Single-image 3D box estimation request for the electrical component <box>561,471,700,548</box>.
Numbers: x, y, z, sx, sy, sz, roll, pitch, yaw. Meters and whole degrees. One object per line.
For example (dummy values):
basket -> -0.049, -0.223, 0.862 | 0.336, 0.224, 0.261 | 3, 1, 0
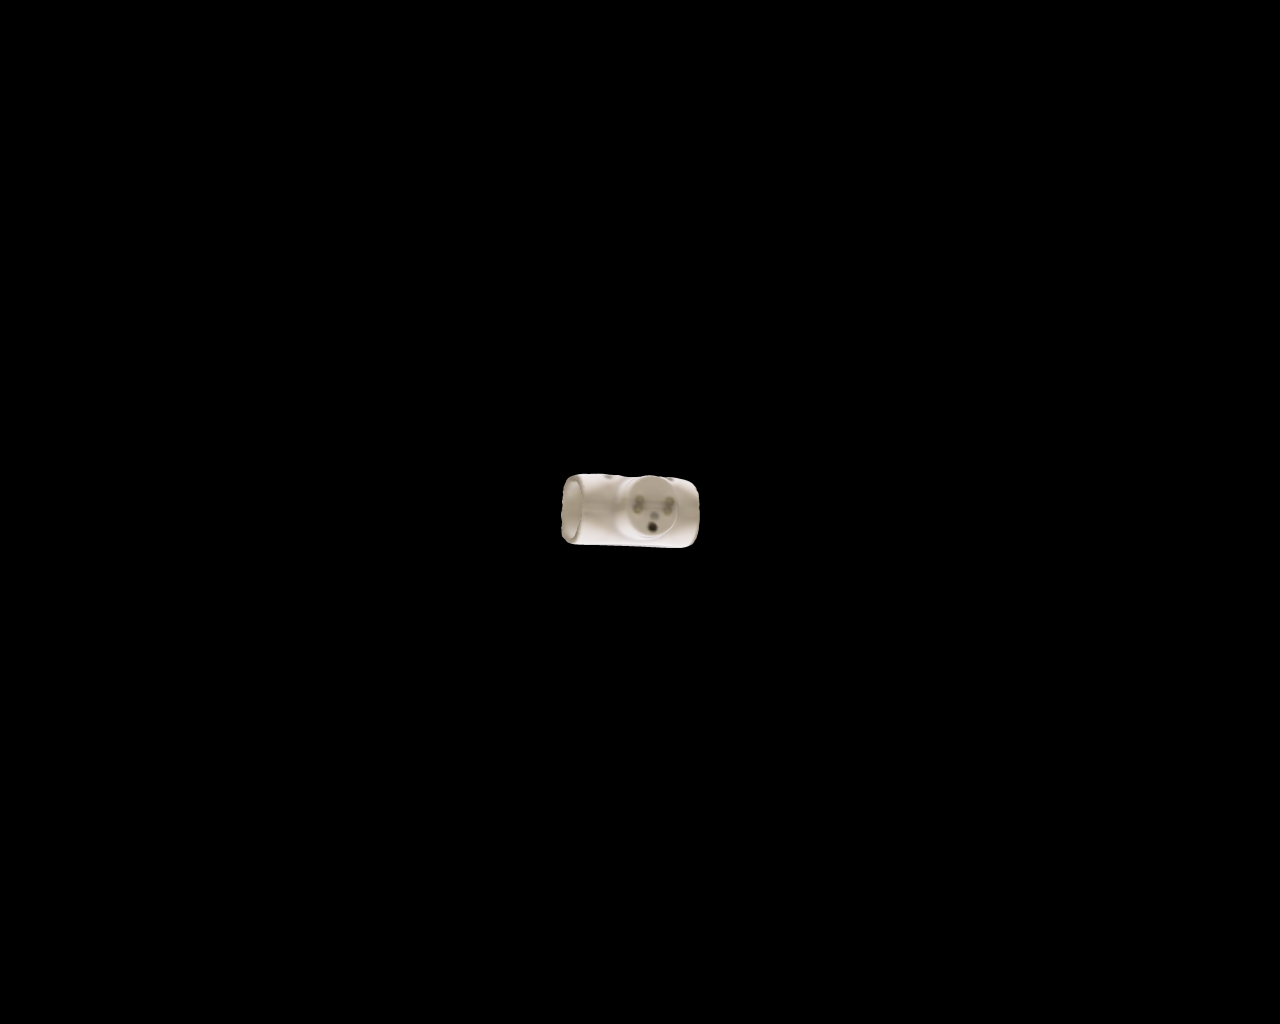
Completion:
electrical component -> 0.001, -0.003, 0.650 | 0.077, 0.044, 0.079 | 3, -7, -22
